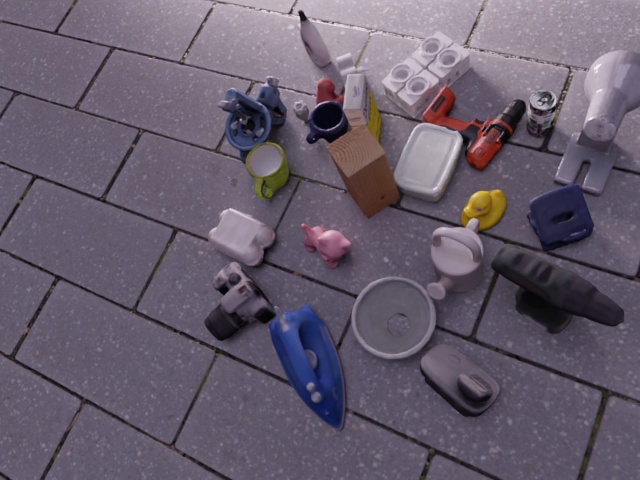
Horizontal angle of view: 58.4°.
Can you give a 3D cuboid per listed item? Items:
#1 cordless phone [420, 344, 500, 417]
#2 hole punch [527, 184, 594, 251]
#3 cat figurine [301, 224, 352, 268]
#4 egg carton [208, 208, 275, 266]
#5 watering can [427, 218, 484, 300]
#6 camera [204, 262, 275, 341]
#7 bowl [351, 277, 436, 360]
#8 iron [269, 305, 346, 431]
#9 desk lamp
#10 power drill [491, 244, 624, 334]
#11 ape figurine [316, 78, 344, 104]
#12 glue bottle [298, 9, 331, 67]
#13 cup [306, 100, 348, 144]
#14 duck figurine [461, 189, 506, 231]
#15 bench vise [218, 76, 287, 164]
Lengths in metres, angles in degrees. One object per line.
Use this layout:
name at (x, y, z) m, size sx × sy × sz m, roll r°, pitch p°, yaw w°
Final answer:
cordless phone at (0.246, 0.243, 1.026) m, size 0.147 × 0.185 × 0.094 m, roll 36°, pitch 82°, yaw 25°
hole punch at (0.476, -0.044, 1.128) m, size 0.108 × 0.091 × 0.101 m, roll -21°, pitch 65°, yaw 7°
cat figurine at (0.011, 0.004, 1.226) m, size 0.127 × 0.118 × 0.067 m, roll 34°, pitch 81°, yaw 25°
egg carton at (-0.179, -0.007, 1.311) m, size 0.150 × 0.069 × 0.107 m, roll 24°, pitch 77°, yaw 23°
watering can at (0.263, 0.034, 1.100) m, size 0.100 × 0.194 × 0.173 m, roll 3°, pitch 70°, yaw 17°
camera at (-0.193, 0.139, 1.239) m, size 0.137 × 0.101 × 0.143 m, roll -40°, pitch 64°, yaw -2°
bowl at (0.151, 0.162, 1.147) m, size 0.167 × 0.075 × 0.167 m, roll -6°, pitch 67°, yaw 14°
iron at (-0.025, 0.247, 1.125) m, size 0.118 × 0.142 × 0.258 m, roll -28°, pitch 64°, yaw 3°
desk lamp at (0.551, -0.227, 1.112) m, size 0.117 × 0.214 × 0.203 m, roll 21°, pitch 76°, yaw 22°
power drill at (0.414, 0.099, 1.023) m, size 0.229 × 0.209 × 0.076 m, roll 34°, pitch 81°, yaw 25°
ape figurine at (0.020, -0.355, 1.382) m, size 0.076 × 0.092 × 0.077 m, roll -23°, pitch 64°, yaw 6°
glue bottle at (-0.024, -0.504, 1.409) m, size 0.037 × 0.173 × 0.078 m, roll -42°, pitch 64°, yaw -3°
cup at (0.020, -0.255, 1.340) m, size 0.091 × 0.095 × 0.118 m, roll 39°, pitch 83°, yaw 26°
duck figurine at (0.337, -0.073, 1.182) m, size 0.104 × 0.086 × 0.077 m, roll -37°, pitch 64°, yaw -1°
bench vise at (-0.170, -0.309, 1.346) m, size 0.121 × 0.220 × 0.207 m, roll 1°, pitch 69°, yaw 16°
